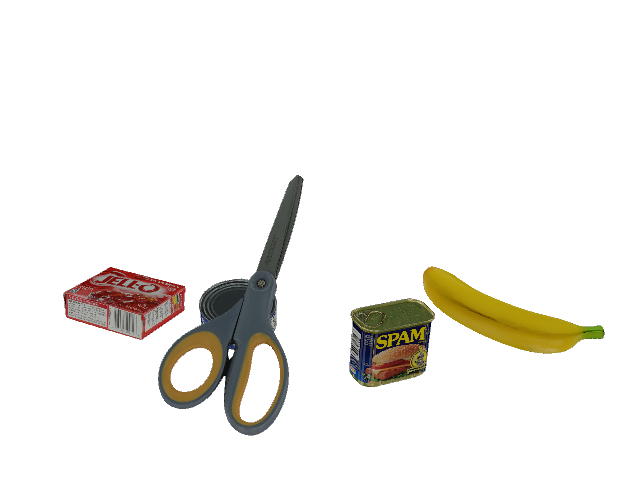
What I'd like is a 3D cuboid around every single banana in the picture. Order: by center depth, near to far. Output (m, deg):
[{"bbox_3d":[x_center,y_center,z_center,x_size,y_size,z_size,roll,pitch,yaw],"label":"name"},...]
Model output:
[{"bbox_3d":[0.161,0.068,0.999,0.198,0.037,0.069,22,16,38],"label":"banana"}]

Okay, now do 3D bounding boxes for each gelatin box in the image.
[{"bbox_3d":[-0.183,0.057,1.002,0.089,0.030,0.073,14,23,23],"label":"gelatin box"}]

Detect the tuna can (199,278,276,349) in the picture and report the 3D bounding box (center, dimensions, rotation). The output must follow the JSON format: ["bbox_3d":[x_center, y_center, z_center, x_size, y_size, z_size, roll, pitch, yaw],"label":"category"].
[{"bbox_3d":[-0.091,0.082,1.184,0.086,0.034,0.086,0,36,0],"label":"tuna can"}]

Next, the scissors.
[{"bbox_3d":[-0.060,0.040,0.737,0.096,0.201,0.016,-3,-33,4],"label":"scissors"}]

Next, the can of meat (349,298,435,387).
[{"bbox_3d":[0.086,0.127,1.317,0.102,0.084,0.057,-9,29,-24],"label":"can of meat"}]
